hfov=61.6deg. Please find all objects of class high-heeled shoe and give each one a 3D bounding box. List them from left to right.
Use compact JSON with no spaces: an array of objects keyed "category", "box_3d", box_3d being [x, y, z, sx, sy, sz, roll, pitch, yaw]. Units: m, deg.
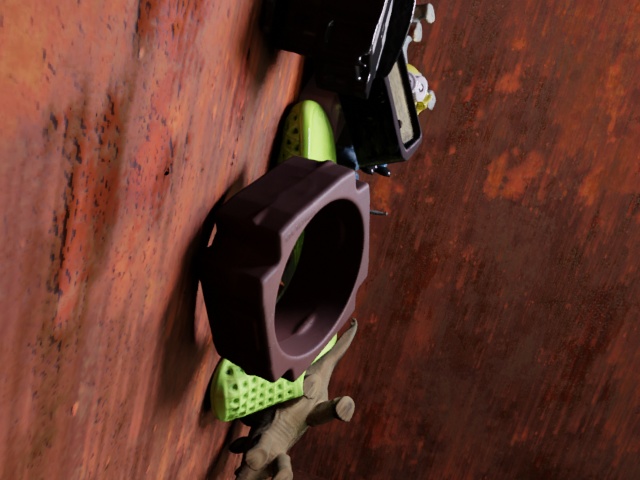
[{"category":"high-heeled shoe","box_3d":[0.060,-0.321,0.616,0.145,0.086,0.248,-86,174,-65]}]

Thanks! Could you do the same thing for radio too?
[{"category":"radio","box_3d":[0.072,-0.219,0.726,0.131,0.073,0.229,-54,130,-57]}]

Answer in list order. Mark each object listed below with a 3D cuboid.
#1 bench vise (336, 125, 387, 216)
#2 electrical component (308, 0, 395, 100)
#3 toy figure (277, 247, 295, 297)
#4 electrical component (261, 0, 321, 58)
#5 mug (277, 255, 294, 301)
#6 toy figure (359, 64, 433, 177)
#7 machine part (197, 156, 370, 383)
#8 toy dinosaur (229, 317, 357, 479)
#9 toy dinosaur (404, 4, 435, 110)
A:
[{"category":"bench vise","box_3d":[0.070,-0.170,1.001,0.240,0.129,0.223,-43,130,-64]},{"category":"electrical component","box_3d":[0.033,-0.202,0.512,0.134,0.058,0.114,26,81,-85]},{"category":"toy figure","box_3d":[-0.067,0.041,0.659,0.058,0.064,0.154,-87,-170,-73]},{"category":"electrical component","box_3d":[-0.016,-0.219,0.519,0.119,0.048,0.074,-66,170,-64]},{"category":"mug","box_3d":[-0.059,0.062,0.770,0.109,0.081,0.107,-41,136,-73]},{"category":"toy figure","box_3d":[0.108,-0.196,0.869,0.082,0.089,0.180,-3,118,-51]},{"category":"machine part","box_3d":[-0.030,0.029,0.566,0.201,0.087,0.200,-42,141,-41]},{"category":"toy dinosaur","box_3d":[-0.042,0.285,0.941,0.471,0.105,0.198,-40,-171,-33]},{"category":"toy dinosaur","box_3d":[0.149,-0.400,1.186,0.131,0.192,0.404,-7,98,-59]}]
